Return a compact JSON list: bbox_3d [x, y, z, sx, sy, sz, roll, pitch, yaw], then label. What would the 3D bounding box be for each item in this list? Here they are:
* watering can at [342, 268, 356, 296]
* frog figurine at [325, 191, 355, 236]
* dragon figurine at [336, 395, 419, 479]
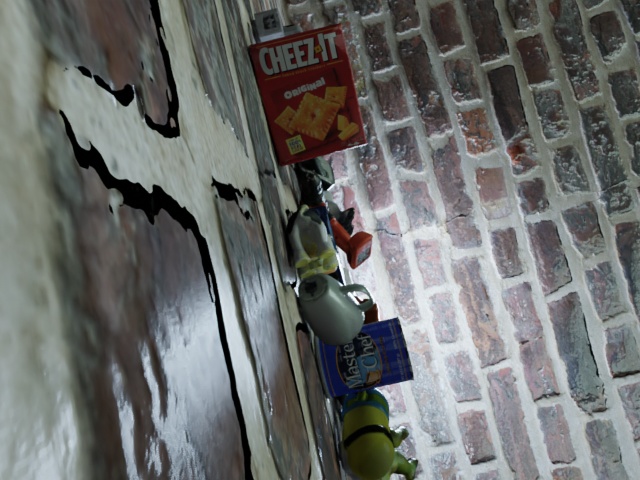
[{"bbox_3d":[0.110,0.237,1.552,0.353,0.104,0.221,-95,172,-68],"label":"watering can"},{"bbox_3d":[0.004,-0.065,1.300,0.161,0.123,0.135,37,-9,29],"label":"frog figurine"},{"bbox_3d":[0.082,0.371,0.958,0.241,0.122,0.415,58,6,-14],"label":"dragon figurine"}]
